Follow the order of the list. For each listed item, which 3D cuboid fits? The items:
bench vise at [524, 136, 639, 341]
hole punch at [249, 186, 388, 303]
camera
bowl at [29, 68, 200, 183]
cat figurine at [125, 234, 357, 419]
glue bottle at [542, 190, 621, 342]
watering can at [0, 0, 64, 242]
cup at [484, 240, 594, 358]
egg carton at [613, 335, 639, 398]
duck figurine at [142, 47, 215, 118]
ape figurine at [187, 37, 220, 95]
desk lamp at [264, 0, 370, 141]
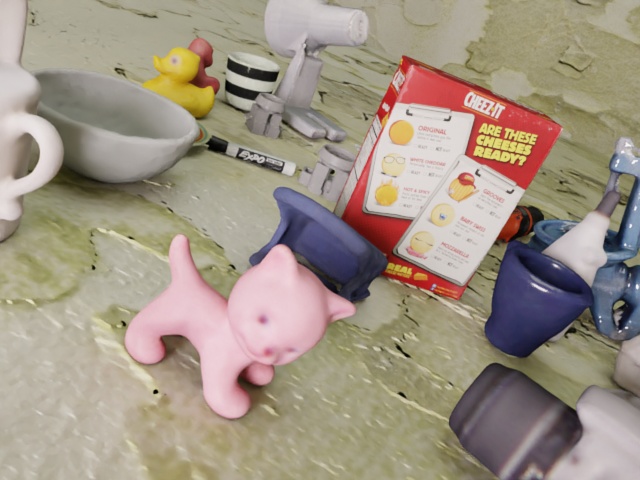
[{"bbox_3d":[0.365,-0.003,0.700,0.207,0.219,0.121,21,25,-7],"label":"bench vise"},{"bbox_3d":[0.005,0.002,0.526,0.108,0.091,0.101,35,27,22],"label":"hole punch"},{"bbox_3d":[0.171,0.137,0.394,0.136,0.101,0.144,37,28,27],"label":"camera"},{"bbox_3d":[-0.209,-0.103,0.565,0.167,0.075,0.167,20,25,-9],"label":"bowl"},{"bbox_3d":[-0.048,0.043,0.366,0.127,0.118,0.067,28,25,10],"label":"cat figurine"},{"bbox_3d":[0.275,0.023,0.625,0.037,0.173,0.078,10,28,-27],"label":"glue bottle"},{"bbox_3d":[-0.250,-0.102,0.383,0.173,0.194,0.101,17,25,-14],"label":"watering can"},{"bbox_3d":[0.203,0.061,0.580,0.092,0.095,0.117,14,26,-20],"label":"cup"},{"bbox_3d":[0.374,0.157,0.571,0.107,0.069,0.150,10,28,-28],"label":"egg carton"},{"bbox_3d":[-0.194,-0.226,0.808,0.105,0.086,0.077,7,29,-32],"label":"duck figurine"},{"bbox_3d":[-0.189,-0.263,0.878,0.076,0.092,0.077,-1,34,-42],"label":"ape figurine"},{"bbox_3d":[-0.012,-0.309,0.980,0.202,0.213,0.118,39,29,30],"label":"desk lamp"}]
